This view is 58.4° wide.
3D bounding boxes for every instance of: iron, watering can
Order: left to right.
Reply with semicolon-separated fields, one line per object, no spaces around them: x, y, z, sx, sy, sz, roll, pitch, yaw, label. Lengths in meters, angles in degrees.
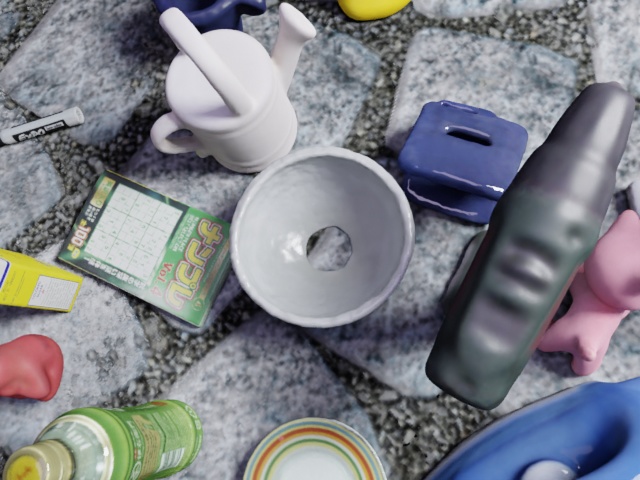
-0.083;-0.146;0.524;0.100;0.194;0.173;30;83;14;watering can
0.169;0.197;0.435;0.258;0.141;0.118;-25;75;2;iron

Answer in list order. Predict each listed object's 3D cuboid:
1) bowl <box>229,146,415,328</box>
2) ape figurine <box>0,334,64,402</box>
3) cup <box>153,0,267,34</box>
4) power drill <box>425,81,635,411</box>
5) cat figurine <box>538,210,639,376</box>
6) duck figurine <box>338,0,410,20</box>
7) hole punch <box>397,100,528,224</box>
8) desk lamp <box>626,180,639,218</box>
0.005;0.002;0.539;0.167;0.075;0.167;-2;77;8;bowl
-0.294;0.126;0.546;0.077;0.092;0.076;33;84;14;ape figurine
-0.103;-0.240;0.599;0.117;0.095;0.092;15;80;12;cup
0.151;0.017;0.444;0.075;0.208;0.230;25;82;14;power drill
0.238;0.046;0.472;0.067;0.118;0.128;29;83;14;cat figurine
0.063;-0.287;0.590;0.104;0.086;0.077;-30;75;1;duck figurine
0.130;-0.081;0.530;0.108;0.091;0.101;19;81;12;hole punch
0.375;-0.035;0.420;0.203;0.214;0.118;-8;76;7;desk lamp
